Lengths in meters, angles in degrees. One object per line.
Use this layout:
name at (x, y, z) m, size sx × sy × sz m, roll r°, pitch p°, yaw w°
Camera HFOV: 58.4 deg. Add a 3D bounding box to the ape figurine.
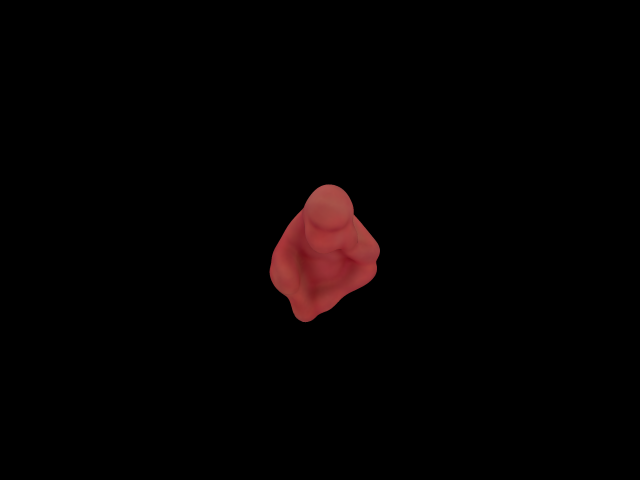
ape figurine at (0.004, 0.001, 0.400) m, size 0.077 × 0.092 × 0.076 m, roll 2°, pitch 47°, yaw 2°
